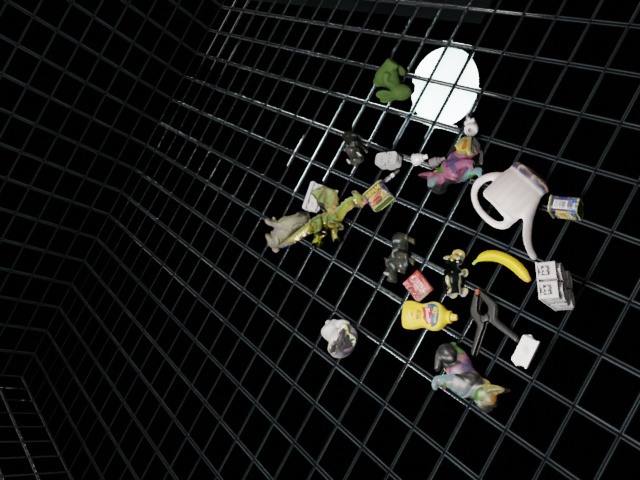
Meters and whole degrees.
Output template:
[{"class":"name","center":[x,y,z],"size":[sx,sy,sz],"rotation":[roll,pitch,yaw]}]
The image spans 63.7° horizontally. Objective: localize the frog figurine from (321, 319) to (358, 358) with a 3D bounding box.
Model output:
[{"class":"frog figurine","center":[0.068,0.365,1.931],"size":[0.159,0.122,0.138],"rotation":[-179,101,-75]}]

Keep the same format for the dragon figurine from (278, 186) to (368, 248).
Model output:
[{"class":"dragon figurine","center":[0.006,-0.108,2.136],"size":[0.409,0.120,0.248],"rotation":[-10,62,21]}]

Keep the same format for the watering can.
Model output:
[{"class":"watering can","center":[0.644,-0.114,1.666],"size":[0.222,0.103,0.354],"rotation":[-45,50,14]}]
